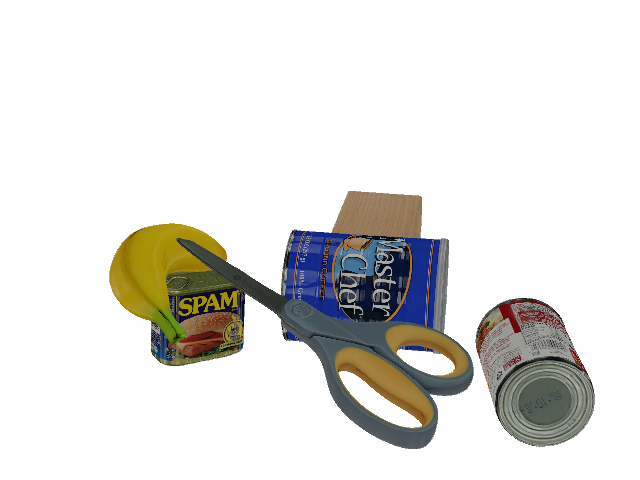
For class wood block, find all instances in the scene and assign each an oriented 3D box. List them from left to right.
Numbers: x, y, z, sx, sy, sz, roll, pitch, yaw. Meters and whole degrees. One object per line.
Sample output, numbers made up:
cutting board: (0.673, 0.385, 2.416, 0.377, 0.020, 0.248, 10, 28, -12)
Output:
wood block: (0.058, 0.024, 1.177, 0.091, 0.090, 0.206, 5, 24, 8)

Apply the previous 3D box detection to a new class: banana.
banana: (-0.111, 0.020, 0.762, 0.037, 0.069, 0.197, -37, 10, 13)

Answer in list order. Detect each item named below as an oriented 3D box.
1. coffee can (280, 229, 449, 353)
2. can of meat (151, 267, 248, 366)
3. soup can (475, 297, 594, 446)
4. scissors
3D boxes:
coffee can: (0.042, 0.045, 0.959, 0.140, 0.103, 0.102, 4, 1, 9)
can of meat: (-0.127, 0.078, 1.110, 0.101, 0.084, 0.058, -8, 20, -32)
soup can: (0.150, 0.091, 0.752, 0.068, 0.068, 0.102, 0, 20, 1)
scissors: (0.008, 0.044, 0.621, 0.096, 0.016, 0.202, -17, 45, -34)
